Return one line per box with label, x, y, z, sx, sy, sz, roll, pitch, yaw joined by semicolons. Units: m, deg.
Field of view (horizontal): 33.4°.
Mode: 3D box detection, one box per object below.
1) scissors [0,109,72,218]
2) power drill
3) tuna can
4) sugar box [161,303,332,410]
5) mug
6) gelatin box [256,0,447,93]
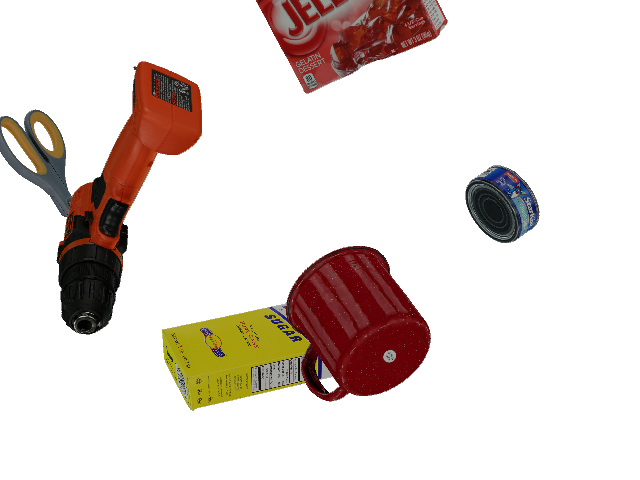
scissors;-0.255;-0.051;1.081;0.016;0.201;0.096;-24;27;27
power drill;-0.161;-0.037;0.867;0.057;0.188;0.184;22;29;-24
tuna can;0.206;-0.040;1.216;0.033;0.086;0.086;-33;15;-24
sugar box;-0.059;0.108;1.057;0.176;0.048;0.093;-14;32;-18
mug;0.025;0.074;0.826;0.093;0.117;0.082;19;25;-42
gelatin box;0.014;-0.131;0.584;0.089;0.073;0.030;-19;21;29
